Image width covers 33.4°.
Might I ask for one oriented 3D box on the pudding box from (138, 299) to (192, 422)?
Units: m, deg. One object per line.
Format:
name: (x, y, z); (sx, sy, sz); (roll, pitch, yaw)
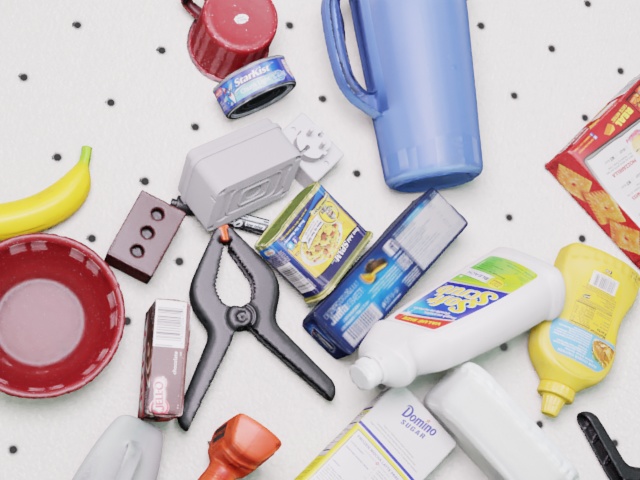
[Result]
pudding box: (-0.154, 0.120, 1.047); (0.039, 0.090, 0.113); (8, 75, -15)

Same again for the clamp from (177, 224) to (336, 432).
clamp: (-0.090, 0.089, 1.098); (0.164, 0.036, 0.210); (-16, 80, -17)

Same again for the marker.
marker: (-0.100, -0.024, 1.132); (0.121, 0.020, 0.020); (15, 74, -11)

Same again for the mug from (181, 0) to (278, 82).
mug: (-0.101, -0.233, 1.146); (0.117, 0.082, 0.093); (42, 71, -3)

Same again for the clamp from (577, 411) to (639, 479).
clamp: (0.321, 0.282, 1.161); (0.171, 0.039, 0.120); (40, 73, -3)

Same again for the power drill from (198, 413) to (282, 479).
power drill: (-0.111, 0.253, 0.988); (0.057, 0.185, 0.187); (38, 62, -4)

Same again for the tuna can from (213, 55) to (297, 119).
tuna can: (-0.069, -0.162, 1.136); (0.086, 0.086, 0.034); (-26, 87, -19)

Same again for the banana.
banana: (-0.311, -0.032, 1.071); (0.197, 0.037, 0.070); (-21, 65, -19)

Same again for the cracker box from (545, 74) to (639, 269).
cracker box: (0.394, -0.067, 1.245); (0.164, 0.072, 0.213); (-43, 92, -18)

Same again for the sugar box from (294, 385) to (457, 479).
sugar box: (0.048, 0.238, 1.097); (0.176, 0.048, 0.093); (-41, 90, -23)

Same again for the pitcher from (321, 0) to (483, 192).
pitcher: (0.099, -0.179, 1.164); (0.149, 0.144, 0.243); (-10, 82, 18)

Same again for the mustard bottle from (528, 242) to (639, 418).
mustard bottle: (0.283, 0.106, 1.181); (0.096, 0.058, 0.191); (27, 72, -10)

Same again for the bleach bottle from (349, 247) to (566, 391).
bleach bottle: (0.136, 0.090, 1.095); (0.250, 0.103, 0.068); (-27, 127, -34)

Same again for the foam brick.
foam brick: (-0.178, -0.002, 1.088); (0.053, 0.051, 0.078); (28, 72, -8)

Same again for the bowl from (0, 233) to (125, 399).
bowl: (-0.274, 0.077, 1.043); (0.162, 0.055, 0.162); (3, 77, -14)

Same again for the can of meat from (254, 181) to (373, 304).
can of meat: (-0.007, 0.001, 1.117); (0.084, 0.058, 0.102); (45, 62, -13)
